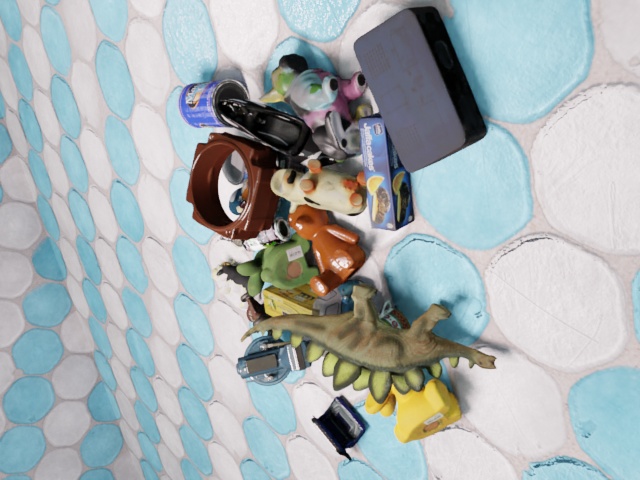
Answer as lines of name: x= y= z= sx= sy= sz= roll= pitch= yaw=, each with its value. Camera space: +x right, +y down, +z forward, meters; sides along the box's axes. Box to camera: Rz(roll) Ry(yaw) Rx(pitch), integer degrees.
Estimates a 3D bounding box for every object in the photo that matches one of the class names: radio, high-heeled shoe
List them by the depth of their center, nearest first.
radio: x=0.155 y=-0.233 z=0.833 sx=0.131 sy=0.073 sz=0.229 roll=-21 pitch=95 yaw=49
high-heeled shoe: x=-0.081 y=-0.212 z=1.025 sx=0.249 sy=0.145 sz=0.086 roll=26 pitch=93 yaw=35

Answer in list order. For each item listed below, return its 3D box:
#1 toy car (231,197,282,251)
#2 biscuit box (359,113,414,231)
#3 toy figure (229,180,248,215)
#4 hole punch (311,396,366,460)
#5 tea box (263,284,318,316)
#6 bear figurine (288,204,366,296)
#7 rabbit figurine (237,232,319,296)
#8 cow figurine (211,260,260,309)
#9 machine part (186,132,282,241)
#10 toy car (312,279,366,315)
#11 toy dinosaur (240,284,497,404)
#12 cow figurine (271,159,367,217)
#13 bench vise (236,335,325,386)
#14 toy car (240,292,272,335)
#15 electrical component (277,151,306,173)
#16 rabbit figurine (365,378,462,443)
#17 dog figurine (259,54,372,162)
toy car: x=-0.149 y=-0.040 z=1.256 sx=0.056 sy=0.073 sz=0.201 roll=41 pitch=140 yaw=-7
biscuit box: x=0.117 y=-0.119 z=0.939 sx=0.059 sy=0.063 sz=0.202 roll=9 pitch=116 yaw=43
toy figure: x=-0.168 y=-0.106 z=1.255 sx=0.154 sy=0.058 sz=0.064 roll=-38 pitch=59 yaw=52
hole punch: x=0.048 y=0.453 z=1.308 sx=0.142 sy=0.092 sz=0.115 roll=42 pitch=166 yaw=21
tea box: x=-0.040 y=0.145 z=1.219 sx=0.170 sy=0.098 sz=0.068 roll=17 pitch=122 yaw=44
bear figurine: x=-0.001 y=-0.004 z=1.082 sx=0.196 sy=0.132 sz=0.120 roll=49 pitch=118 yaw=10
rabbit figurine: x=-0.103 y=0.064 z=1.227 sx=0.170 sy=0.159 sz=0.121 roll=8 pitch=126 yaw=62
cow figurine: x=-0.225 y=0.100 z=1.421 sx=0.168 sy=0.068 sz=0.098 roll=32 pitch=125 yaw=29
machine part: x=-0.183 y=-0.113 z=1.122 sx=0.202 sy=0.087 sz=0.200 roll=25 pitch=107 yaw=31
toy car: x=0.033 y=0.155 z=1.103 sx=0.109 sy=0.103 sz=0.161 roll=-177 pitch=98 yaw=-69
toy dinosaur: x=0.077 y=0.181 z=0.981 sx=0.472 sy=0.105 sz=0.198 roll=12 pitch=85 yaw=21
cow figurine: x=0.000 y=-0.095 z=1.029 sx=0.195 sy=0.085 sz=0.127 roll=14 pitch=161 yaw=11
bench vise: x=-0.093 y=0.282 z=1.319 sx=0.240 sy=0.224 sz=0.129 roll=120 pitch=125 yaw=-79
toy car: x=-0.149 y=0.187 z=1.324 sx=0.089 sy=0.053 sz=0.202 roll=63 pitch=180 yaw=20
electrical component: x=-0.070 y=-0.153 z=1.130 sx=0.075 sy=0.047 sz=0.119 roll=-4 pitch=80 yaw=46
rabbit figurine: x=0.172 y=0.296 z=1.053 sx=0.162 sy=0.121 sz=0.173 roll=-39 pitch=52 yaw=18
dog figurine: x=-0.015 y=-0.244 z=0.989 sx=0.219 sy=0.108 sz=0.191 roll=17 pitch=124 yaw=47
